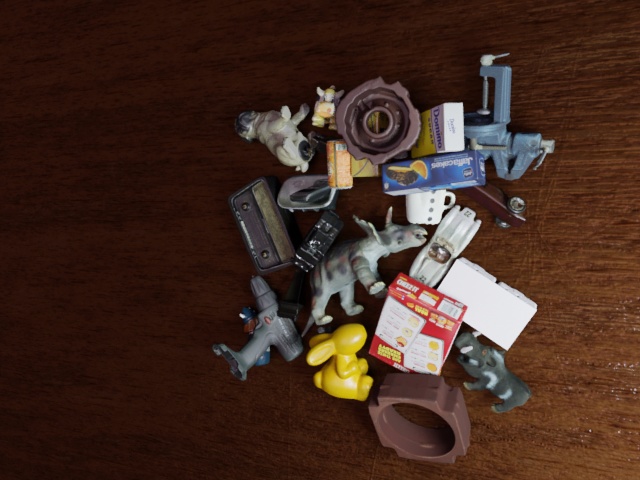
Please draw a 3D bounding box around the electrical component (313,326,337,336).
[{"bbox_3d":[0.015,0.233,1.303,0.063,0.094,0.021,-34,54,23],"label":"electrical component"}]

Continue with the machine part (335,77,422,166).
[{"bbox_3d":[0.121,-0.242,1.110,0.180,0.056,0.179,2,97,15],"label":"machine part"}]

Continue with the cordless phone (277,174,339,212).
[{"bbox_3d":[-0.046,-0.101,1.237,0.147,0.184,0.088,2,102,24],"label":"cordless phone"}]

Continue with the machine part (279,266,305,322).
[{"bbox_3d":[-0.061,0.128,1.320,0.084,0.039,0.139,2,71,56],"label":"machine part"}]

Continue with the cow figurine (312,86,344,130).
[{"bbox_3d":[0.023,-0.302,1.191,0.068,0.167,0.098,11,92,-1],"label":"cow figurine"}]

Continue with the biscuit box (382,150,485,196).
[{"bbox_3d":[0.227,-0.133,1.081,0.203,0.059,0.062,-5,84,31],"label":"biscuit box"}]

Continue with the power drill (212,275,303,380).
[{"bbox_3d":[-0.164,0.228,1.334,0.232,0.207,0.086,53,144,1],"label":"power drill"}]

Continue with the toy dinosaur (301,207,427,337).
[{"bbox_3d":[0.055,0.073,1.256,0.405,0.131,0.192,-33,63,32],"label":"toy dinosaur"}]

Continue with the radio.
[{"bbox_3d":[-0.133,-0.034,1.343,0.131,0.073,0.229,-24,86,25],"label":"radio"}]

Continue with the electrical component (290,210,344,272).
[{"bbox_3d":[-0.003,-0.004,1.255,0.058,0.134,0.115,36,146,-5],"label":"electrical component"}]

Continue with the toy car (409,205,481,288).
[{"bbox_3d":[0.272,0.017,1.178,0.074,0.056,0.201,38,110,16],"label":"toy car"}]

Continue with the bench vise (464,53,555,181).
[{"bbox_3d":[0.351,-0.243,1.065,0.224,0.129,0.240,17,124,41],"label":"bench vise"}]

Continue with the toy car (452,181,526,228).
[{"bbox_3d":[0.342,-0.100,1.117,0.202,0.089,0.053,38,70,15],"label":"toy car"}]

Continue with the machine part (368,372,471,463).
[{"bbox_3d":[0.222,0.392,1.194,0.202,0.087,0.200,-4,120,30],"label":"machine part"}]

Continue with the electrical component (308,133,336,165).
[{"bbox_3d":[0.019,-0.209,1.253,0.102,0.078,0.045,27,119,9],"label":"electrical component"}]

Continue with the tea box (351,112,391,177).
[{"bbox_3d":[0.115,-0.225,1.197,0.068,0.098,0.169,3,100,24],"label":"tea box"}]

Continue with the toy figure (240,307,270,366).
[{"bbox_3d":[-0.168,0.247,1.401,0.058,0.064,0.154,-12,86,-10],"label":"toy figure"}]

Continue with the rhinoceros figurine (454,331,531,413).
[{"bbox_3d":[0.359,0.277,1.140,0.190,0.073,0.112,46,141,8],"label":"rhinoceros figurine"}]

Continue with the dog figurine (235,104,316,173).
[{"bbox_3d":[-0.116,-0.241,1.309,0.191,0.121,0.172,-5,91,39],"label":"dog figurine"}]

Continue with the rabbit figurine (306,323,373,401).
[{"bbox_3d":[0.052,0.265,1.247,0.162,0.122,0.173,13,112,2],"label":"rabbit figurine"}]
